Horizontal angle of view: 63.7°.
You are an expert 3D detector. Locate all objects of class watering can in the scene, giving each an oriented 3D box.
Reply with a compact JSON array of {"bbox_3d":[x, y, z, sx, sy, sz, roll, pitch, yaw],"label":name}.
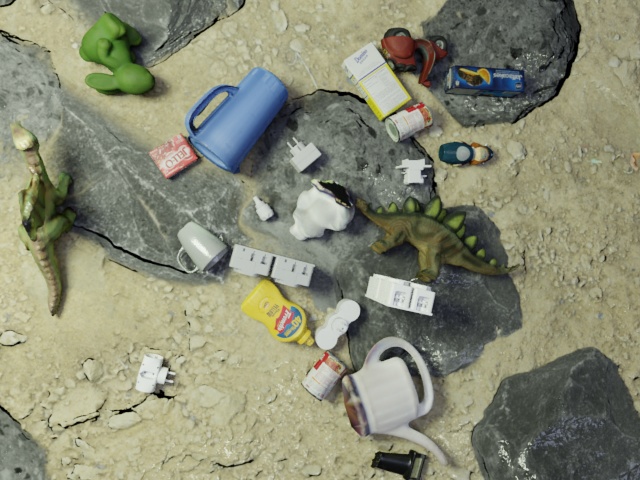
[{"bbox_3d":[0.180,0.415,1.252,0.225,0.104,0.347,-17,91,-10],"label":"watering can"}]

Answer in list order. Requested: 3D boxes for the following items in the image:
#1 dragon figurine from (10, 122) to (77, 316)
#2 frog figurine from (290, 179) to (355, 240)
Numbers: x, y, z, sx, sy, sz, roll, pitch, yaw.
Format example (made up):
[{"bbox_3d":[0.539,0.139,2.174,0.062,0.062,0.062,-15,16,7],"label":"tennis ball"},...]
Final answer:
[{"bbox_3d":[-0.588,-0.037,1.067,0.122,0.242,0.411,-8,88,-15],"label":"dragon figurine"},{"bbox_3d":[0.004,-0.063,1.254,0.137,0.125,0.156,29,120,-5],"label":"frog figurine"}]
